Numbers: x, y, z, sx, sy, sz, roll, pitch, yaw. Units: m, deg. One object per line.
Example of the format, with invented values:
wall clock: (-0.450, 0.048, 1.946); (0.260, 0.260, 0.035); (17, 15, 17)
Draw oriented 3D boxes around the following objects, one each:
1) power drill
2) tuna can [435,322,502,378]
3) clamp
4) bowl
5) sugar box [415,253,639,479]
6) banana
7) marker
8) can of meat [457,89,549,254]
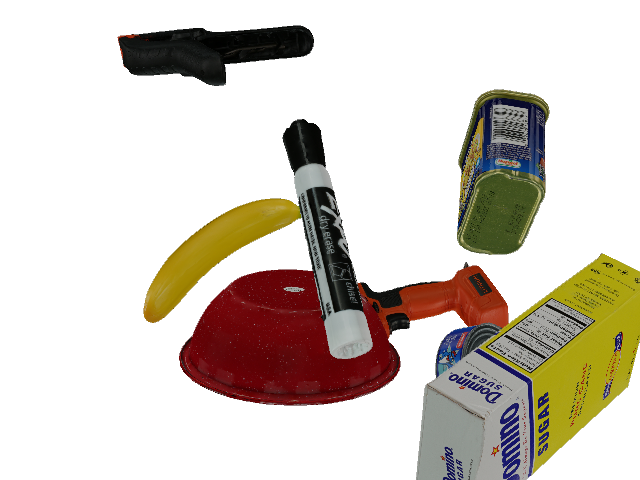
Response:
power drill: (0.100, 0.084, 1.136); (0.187, 0.057, 0.184); (-5, 28, -10)
tuna can: (0.138, 0.116, 0.927); (0.085, 0.086, 0.034); (0, -12, -45)
clamp: (-0.092, -0.155, 0.868); (0.120, 0.039, 0.172); (-17, 24, -41)
bowl: (-0.021, 0.061, 0.770); (0.162, 0.055, 0.162); (2, 16, -1)
sugar box: (0.129, 0.086, 0.630); (0.048, 0.093, 0.175); (27, 43, 33)
banana: (-0.097, 0.012, 1.024); (0.198, 0.069, 0.037); (-31, 40, 2)
marker: (0.002, -0.004, 0.487); (0.020, 0.121, 0.020); (-10, -29, -6)
can of meat: (0.139, -0.050, 0.819); (0.057, 0.084, 0.102); (9, -37, 0)
